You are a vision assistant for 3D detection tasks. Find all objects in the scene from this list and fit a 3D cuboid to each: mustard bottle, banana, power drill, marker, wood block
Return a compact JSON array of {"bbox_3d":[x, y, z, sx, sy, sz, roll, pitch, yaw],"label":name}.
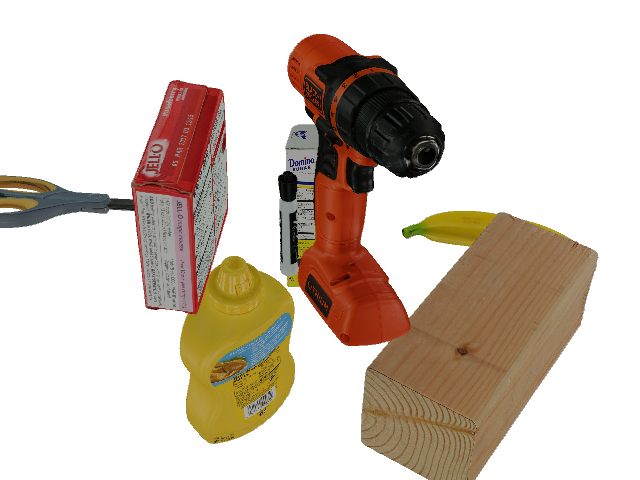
[{"bbox_3d":[-0.063,0.077,0.822,0.096,0.192,0.058,-33,60,-25],"label":"mustard bottle"},{"bbox_3d":[0.188,0.001,1.103,0.198,0.037,0.069,9,36,19],"label":"banana"},{"bbox_3d":[0.028,-0.028,0.704,0.057,0.188,0.184,-8,29,-17],"label":"power drill"},{"bbox_3d":[-0.032,-0.016,1.055,0.020,0.121,0.020,0,38,0],"label":"marker"},{"bbox_3d":[0.124,0.080,0.821,0.091,0.090,0.205,25,47,24],"label":"wood block"}]

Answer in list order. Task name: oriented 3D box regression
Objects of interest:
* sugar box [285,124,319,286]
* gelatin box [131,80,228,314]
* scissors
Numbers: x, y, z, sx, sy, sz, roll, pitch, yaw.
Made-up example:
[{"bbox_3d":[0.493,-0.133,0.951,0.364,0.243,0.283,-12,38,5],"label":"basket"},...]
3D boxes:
[{"bbox_3d":[-0.018,-0.042,1.270,0.048,0.176,0.093,-1,23,5],"label":"sugar box"},{"bbox_3d":[-0.067,-0.020,0.517,0.030,0.073,0.089,7,-42,4],"label":"gelatin box"},{"bbox_3d":[-0.201,-0.025,0.892,0.202,0.016,0.096,9,25,10],"label":"scissors"}]
